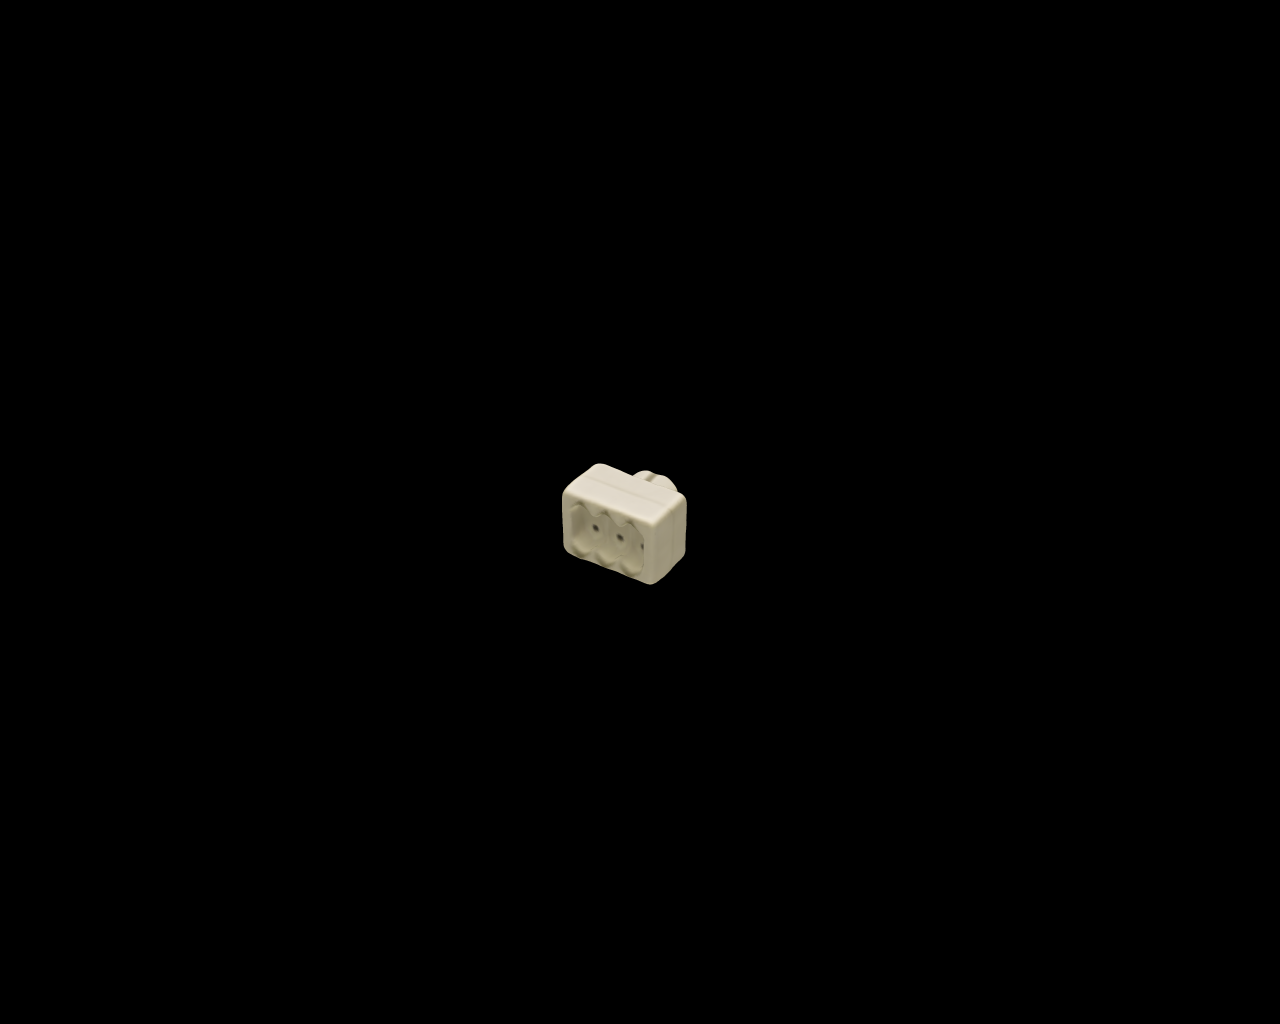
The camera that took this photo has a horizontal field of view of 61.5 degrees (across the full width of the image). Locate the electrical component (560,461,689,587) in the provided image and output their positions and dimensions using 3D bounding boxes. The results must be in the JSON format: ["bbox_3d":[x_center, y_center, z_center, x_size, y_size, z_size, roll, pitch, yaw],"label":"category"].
[{"bbox_3d":[0.001,-0.003,0.650,0.066,0.047,0.077,21,41,26],"label":"electrical component"}]
